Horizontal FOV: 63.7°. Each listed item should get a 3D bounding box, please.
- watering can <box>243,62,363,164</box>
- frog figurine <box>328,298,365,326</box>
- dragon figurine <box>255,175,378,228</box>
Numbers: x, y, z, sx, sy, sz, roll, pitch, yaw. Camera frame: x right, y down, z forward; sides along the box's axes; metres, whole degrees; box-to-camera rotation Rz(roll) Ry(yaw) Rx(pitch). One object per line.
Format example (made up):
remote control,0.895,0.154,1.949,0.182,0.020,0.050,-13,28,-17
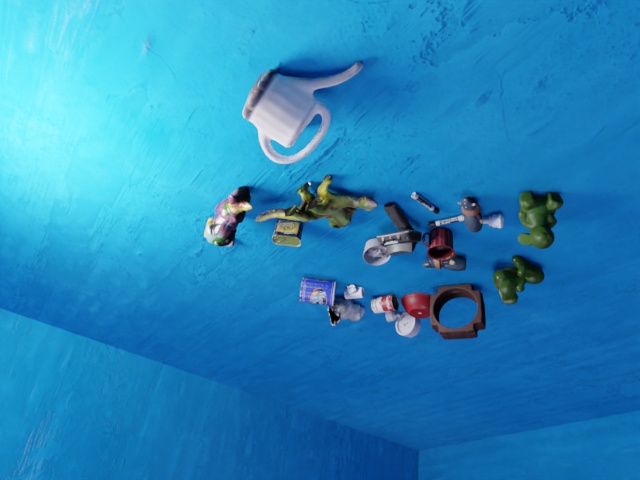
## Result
watering can,-0.061,-0.362,1.335,0.224,0.106,0.342,34,113,-7
frog figurine,0.120,0.304,2.254,0.160,0.125,0.134,-17,143,-25
dragon figurine,0.005,-0.087,1.720,0.407,0.125,0.240,-17,145,35
